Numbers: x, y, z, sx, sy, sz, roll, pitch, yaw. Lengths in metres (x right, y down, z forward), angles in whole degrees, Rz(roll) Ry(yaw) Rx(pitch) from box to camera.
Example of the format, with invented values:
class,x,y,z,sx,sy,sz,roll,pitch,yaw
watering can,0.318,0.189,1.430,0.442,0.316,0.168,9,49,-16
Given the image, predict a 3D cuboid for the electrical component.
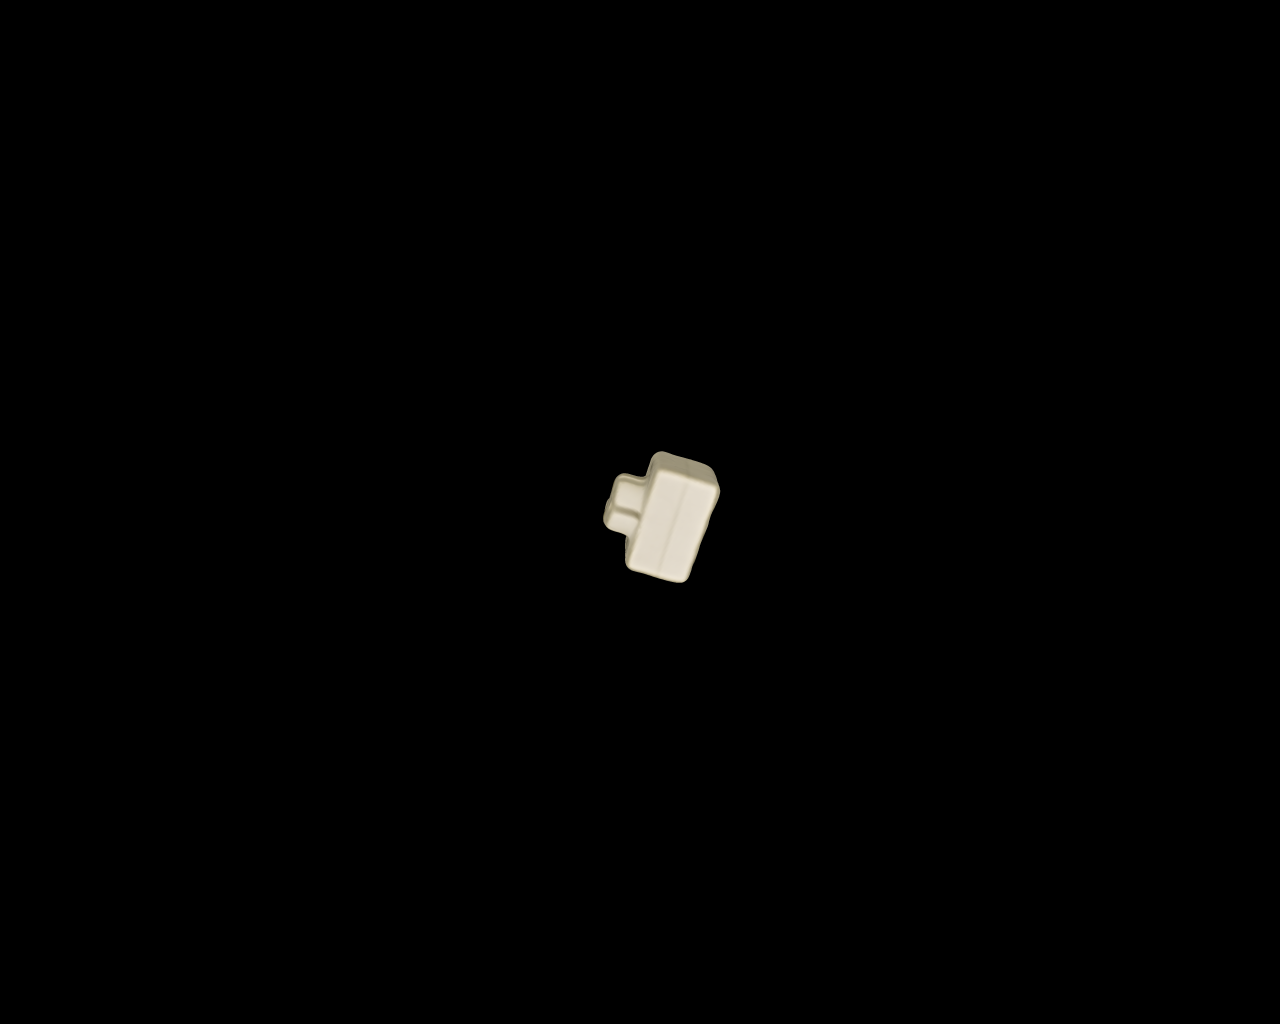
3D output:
class,x,y,z,sx,sy,sz,roll,pitch,yaw
electrical component,0.001,-0.003,0.650,0.077,0.065,0.047,17,16,-5
